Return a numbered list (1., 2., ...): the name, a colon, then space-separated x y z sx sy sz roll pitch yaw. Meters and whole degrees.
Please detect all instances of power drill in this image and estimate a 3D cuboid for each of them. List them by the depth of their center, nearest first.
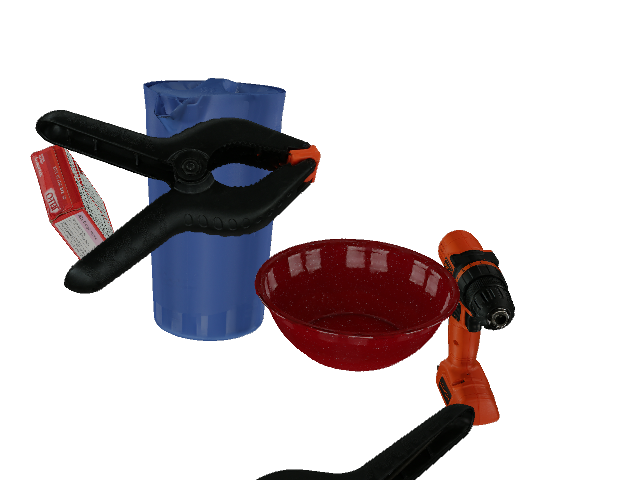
1. power drill: 0.166 0.102 1.150 0.057 0.188 0.184 -2 24 -5

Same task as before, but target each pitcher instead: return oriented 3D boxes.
1. pitcher: -0.099 -0.035 1.034 0.149 0.243 0.145 -2 15 -18

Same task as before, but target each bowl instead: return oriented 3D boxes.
1. bowl: 0.028 0.057 0.850 0.162 0.055 0.162 2 26 -1

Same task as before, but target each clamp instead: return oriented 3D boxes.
1. clamp: -0.088 -0.043 0.649 0.171 0.120 0.039 -17 -17 -21
2. clamp: 0.018 0.164 0.649 0.210 0.036 0.164 -6 29 3

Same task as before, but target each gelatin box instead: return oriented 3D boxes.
1. gelatin box: -0.190 -0.022 0.837 0.030 0.073 0.089 -25 -35 -1
